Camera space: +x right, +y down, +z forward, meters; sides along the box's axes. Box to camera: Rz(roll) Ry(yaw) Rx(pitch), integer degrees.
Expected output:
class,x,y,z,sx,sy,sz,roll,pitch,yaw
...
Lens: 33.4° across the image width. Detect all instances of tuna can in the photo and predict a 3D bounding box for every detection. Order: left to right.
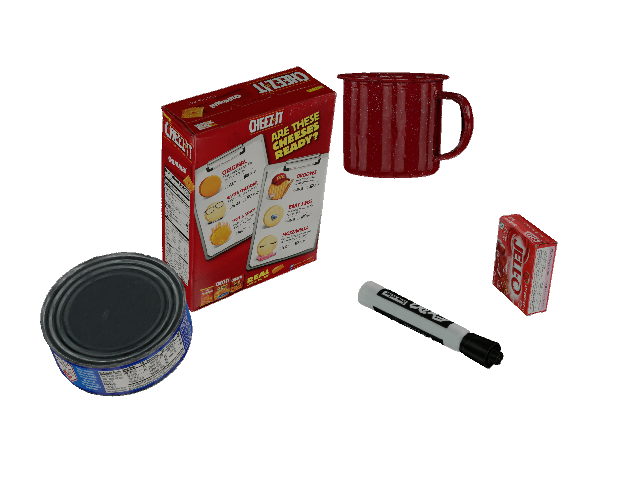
class,x,y,z,sx,sy,sz,roll,pitch,yaw
tuna can,-0.120,0.049,0.635,0.086,0.086,0.034,0,-42,6

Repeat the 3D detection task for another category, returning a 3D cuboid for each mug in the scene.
class,x,y,z,sx,sy,sz,roll,pitch,yaw
mug,0.071,-0.096,0.884,0.117,0.081,0.093,6,13,25

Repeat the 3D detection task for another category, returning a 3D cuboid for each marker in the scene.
class,x,y,z,sx,sy,sz,roll,pitch,yaw
marker,0.076,0.059,0.750,0.121,0.020,0.020,26,16,38

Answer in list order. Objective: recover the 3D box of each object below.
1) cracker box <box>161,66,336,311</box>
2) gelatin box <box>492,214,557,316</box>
class,x,y,z,sx,sy,sz,roll,pitch,yaw
cracker box,-0.077,-0.052,1.071,0.163,0.214,0.072,-22,45,-31
gelatin box,0.221,0.026,1.167,0.030,0.089,0.073,-10,30,-21
